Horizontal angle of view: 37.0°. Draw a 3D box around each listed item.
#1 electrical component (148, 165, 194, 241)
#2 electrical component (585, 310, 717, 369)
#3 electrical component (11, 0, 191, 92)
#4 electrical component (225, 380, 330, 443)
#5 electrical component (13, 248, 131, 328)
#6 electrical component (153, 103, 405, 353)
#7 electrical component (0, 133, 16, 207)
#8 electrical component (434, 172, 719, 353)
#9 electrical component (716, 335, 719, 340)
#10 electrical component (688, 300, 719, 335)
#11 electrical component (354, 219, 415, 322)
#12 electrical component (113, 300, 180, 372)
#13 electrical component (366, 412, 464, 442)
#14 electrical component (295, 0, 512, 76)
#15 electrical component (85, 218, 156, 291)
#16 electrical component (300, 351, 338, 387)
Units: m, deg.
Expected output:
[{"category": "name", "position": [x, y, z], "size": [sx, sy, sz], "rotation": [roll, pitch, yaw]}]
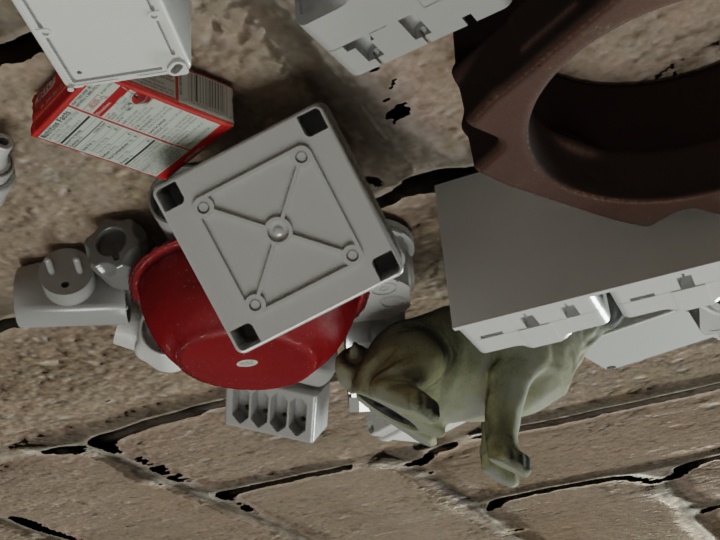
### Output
[{"category": "electrical component", "position": [-0.104, -0.029, 0.700], "size": [0.043, 0.043, 0.081], "rotation": [-8, 152, 6]}, {"category": "electrical component", "position": [0.222, 0.029, 0.847], "size": [0.113, 0.057, 0.078], "rotation": [-23, 147, 31]}, {"category": "electrical component", "position": [-0.117, -0.135, 0.477], "size": [0.062, 0.061, 0.096], "rotation": [-8, 152, 5]}, {"category": "electrical component", "position": [-0.066, 0.109, 0.952], "size": [0.083, 0.047, 0.076], "rotation": [10, -161, 16]}, {"category": "electrical component", "position": [-0.204, 0.010, 0.757], "size": [0.077, 0.043, 0.079], "rotation": [-2, 152, -6]}, {"category": "electrical component", "position": [-0.044, -0.025, 0.617], "size": [0.109, 0.108, 0.056], "rotation": [-27, -173, 4]}, {"category": "electrical component", "position": [-0.220, -0.059, 0.634], "size": [0.035, 0.035, 0.061], "rotation": [14, 144, -31]}, {"category": "electrical component", "position": [0.150, -0.022, 0.687], "size": [0.186, 0.105, 0.060], "rotation": [-16, 151, 20]}, {"category": "electrical component", "position": [0.326, 0.035, 0.869], "size": [0.096, 0.061, 0.061], "rotation": [-22, 148, 30]}, {"category": "electrical component", "position": [0.299, -0.013, 0.728], "size": [0.150, 0.061, 0.089], "rotation": [-7, 112, 4]}, {"category": "electrical component", "position": [0.000, 0.000, 0.762], "size": [0.080, 0.051, 0.080], "rotation": [-4, 152, -2]}, {"category": "electrical component", "position": [-0.164, 0.046, 0.826], "size": [0.079, 0.043, 0.077], "rotation": [19, 163, -4]}, {"category": "electrical component", "position": [0.056, 0.097, 0.927], "size": [0.057, 0.078, 0.113], "rotation": [12, 148, -34]}, {"category": "electrical component", "position": [0.017, -0.139, 0.501], "size": [0.089, 0.050, 0.056], "rotation": [-20, 149, 26]}, {"category": "electrical component", "position": [-0.158, -0.006, 0.735], "size": [0.043, 0.043, 0.062], "rotation": [-9, 154, 9]}, {"category": "electrical component", "position": [-0.049, 0.061, 0.876], "size": [0.077, 0.044, 0.079], "rotation": [19, 144, -37]}]
